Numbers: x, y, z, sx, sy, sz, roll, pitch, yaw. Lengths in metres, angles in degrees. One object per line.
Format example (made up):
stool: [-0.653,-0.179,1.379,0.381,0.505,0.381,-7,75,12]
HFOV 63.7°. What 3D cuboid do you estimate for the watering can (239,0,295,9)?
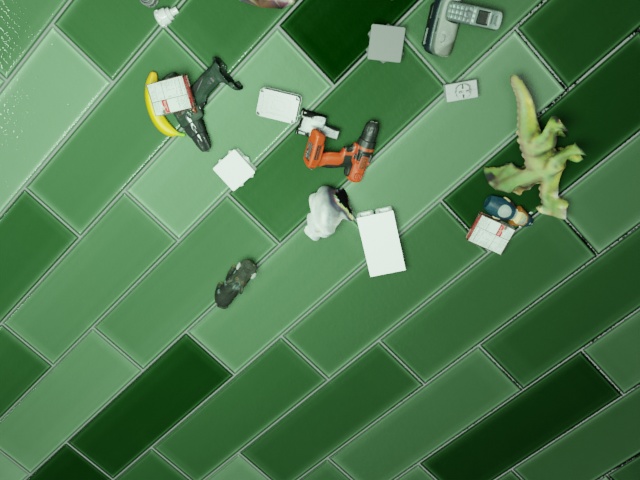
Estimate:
watering can: [-0.088,-0.697,1.290,0.348,0.105,0.221,7,109,3]

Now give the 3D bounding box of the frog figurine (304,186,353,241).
frog figurine: [0.004,-0.074,1.478,0.158,0.122,0.139,-32,70,22]

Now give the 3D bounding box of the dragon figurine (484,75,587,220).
dragon figurine: [0.561,-0.223,1.400,0.240,0.124,0.408,-40,100,23]
